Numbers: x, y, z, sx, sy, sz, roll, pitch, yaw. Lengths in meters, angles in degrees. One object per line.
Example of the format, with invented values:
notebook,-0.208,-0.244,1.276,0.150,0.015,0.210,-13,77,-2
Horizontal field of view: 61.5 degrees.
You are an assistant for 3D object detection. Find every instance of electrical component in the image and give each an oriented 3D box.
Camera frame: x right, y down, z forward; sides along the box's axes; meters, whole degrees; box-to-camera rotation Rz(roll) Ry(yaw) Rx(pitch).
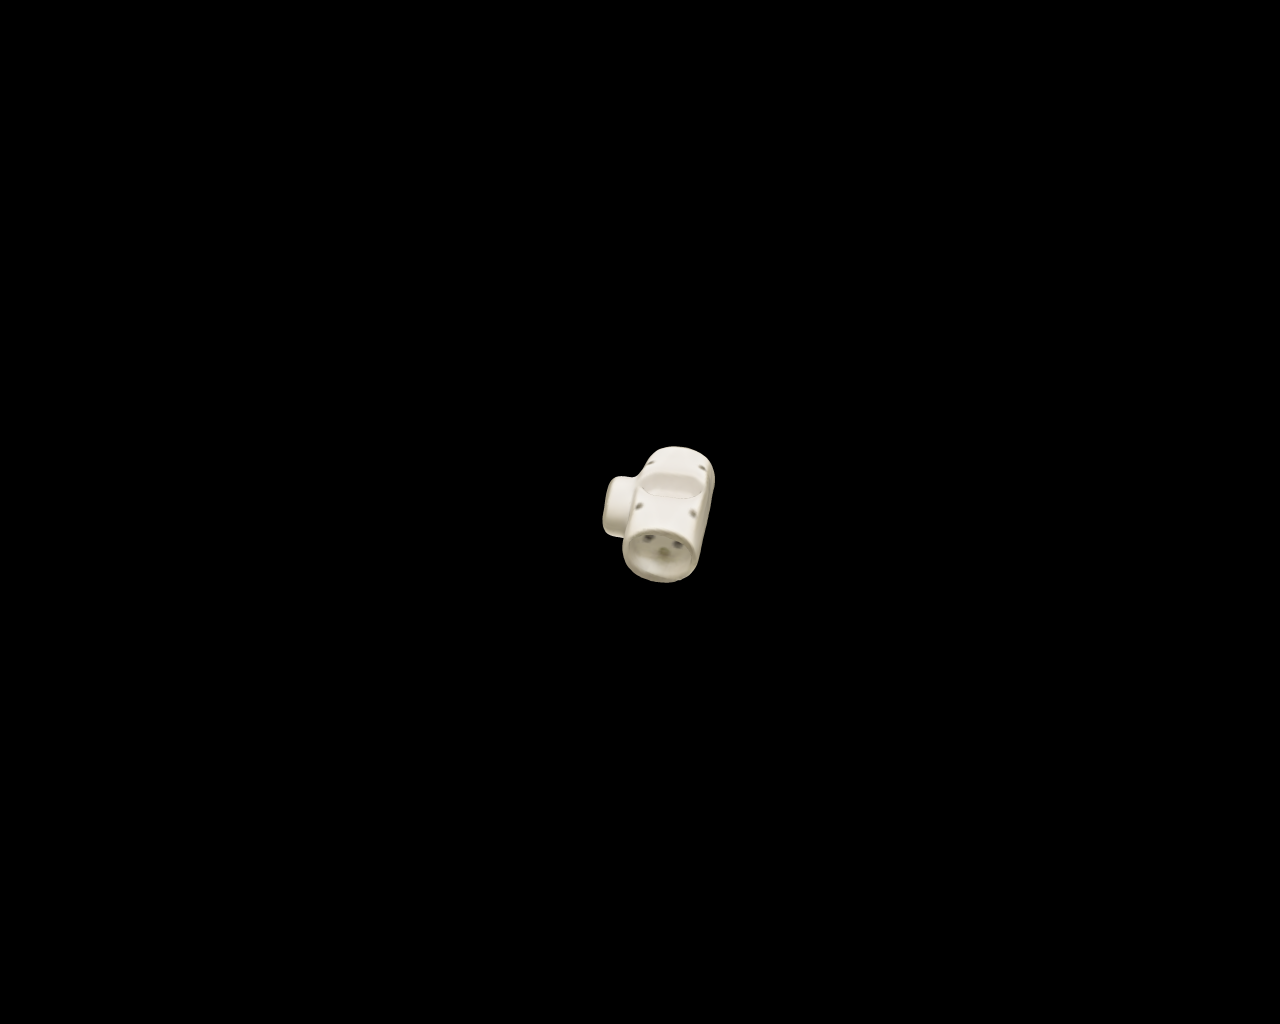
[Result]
electrical component,0.001,-0.003,0.650,0.079,0.043,0.077,8,44,8
